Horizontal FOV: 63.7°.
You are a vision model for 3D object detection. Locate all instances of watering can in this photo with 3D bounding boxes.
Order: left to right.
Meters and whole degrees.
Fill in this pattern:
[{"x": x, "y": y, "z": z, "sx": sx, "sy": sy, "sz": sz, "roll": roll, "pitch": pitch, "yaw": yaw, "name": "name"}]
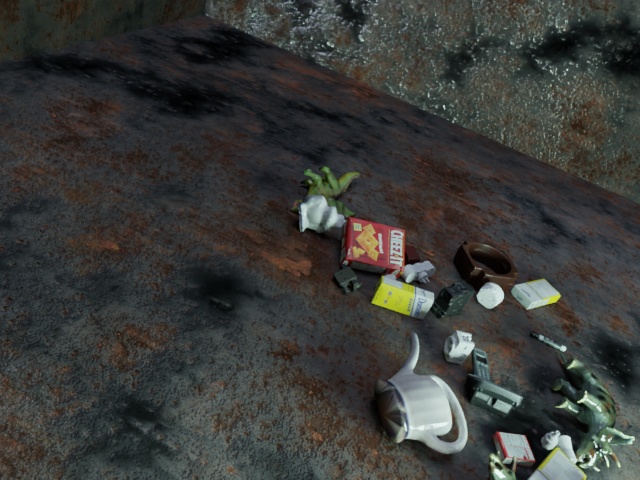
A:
[{"x": 0.237, "y": 0.387, "z": 1.323, "sx": 0.224, "sy": 0.102, "sz": 0.355, "roll": 2, "pitch": 40, "yaw": -25, "name": "watering can"}]

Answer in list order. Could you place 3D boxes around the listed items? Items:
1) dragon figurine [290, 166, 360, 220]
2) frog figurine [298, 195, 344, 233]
[{"x": 0.053, "y": -0.170, "z": 2.018, "sx": 0.412, "sy": 0.119, "sz": 0.247, "roll": -10, "pitch": 62, "yaw": -35, "name": "dragon figurine"}, {"x": 0.006, "y": -0.092, "z": 1.820, "sx": 0.159, "sy": 0.137, "sz": 0.123, "roll": -1, "pitch": 7, "yaw": 1, "name": "frog figurine"}]
